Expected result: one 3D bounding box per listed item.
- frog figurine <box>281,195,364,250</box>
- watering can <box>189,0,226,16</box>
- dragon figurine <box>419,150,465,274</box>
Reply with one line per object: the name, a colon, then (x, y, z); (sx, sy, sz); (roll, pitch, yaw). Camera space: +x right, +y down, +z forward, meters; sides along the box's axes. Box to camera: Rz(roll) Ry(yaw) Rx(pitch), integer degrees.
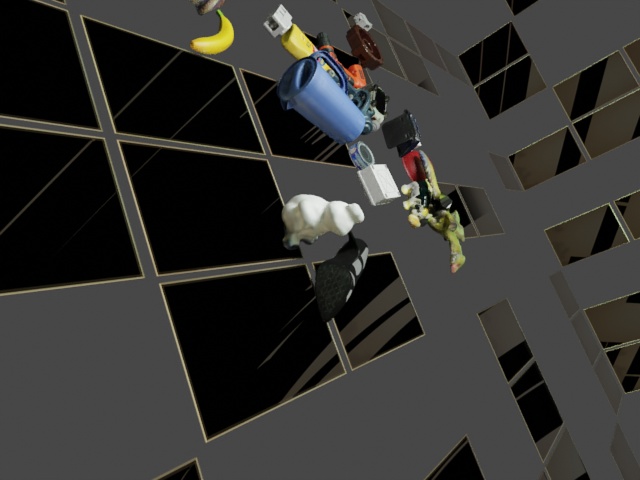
frog figurine: (0.003, -0.054, 1.071); (0.157, 0.137, 0.125); (-29, -117, 31)
watering can: (-0.288, -0.649, 1.183); (0.103, 0.356, 0.221); (-28, -59, 32)
dragon figurine: (0.421, -0.091, 1.750); (0.121, 0.240, 0.418); (-17, -118, 27)
